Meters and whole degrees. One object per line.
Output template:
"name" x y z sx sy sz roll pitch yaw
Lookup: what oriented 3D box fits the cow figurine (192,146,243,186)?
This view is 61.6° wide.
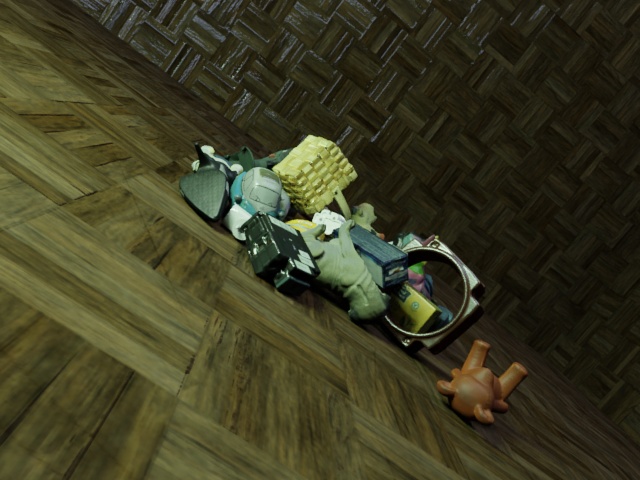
"cow figurine" -0.201 -0.132 1.187 0.167 0.068 0.098 32 13 -23

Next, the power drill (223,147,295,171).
"power drill" -0.144 -0.203 1.414 0.207 0.232 0.086 -24 95 -59

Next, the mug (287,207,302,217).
"mug" -0.108 -0.117 1.462 0.110 0.080 0.107 48 21 28

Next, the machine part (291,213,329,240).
"machine part" -0.003 -0.004 1.371 0.179 0.056 0.179 35 9 -7

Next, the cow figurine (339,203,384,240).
"cow figurine" 0.108 -0.010 1.467 0.127 0.195 0.085 25 -24 -30

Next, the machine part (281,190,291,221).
"machine part" -0.110 -0.076 1.243 0.079 0.079 0.243 37 8 -7

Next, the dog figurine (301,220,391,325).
"dog figurine" 0.026 0.076 0.994 0.121 0.172 0.190 107 -36 -63

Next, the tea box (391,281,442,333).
"tea box" 0.172 0.138 1.189 0.170 0.098 0.068 40 8 29

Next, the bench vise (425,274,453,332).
"bench vise" 0.275 0.145 1.433 0.224 0.128 0.241 19 26 4

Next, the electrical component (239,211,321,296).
"electrical component" -0.063 0.027 0.890 0.114 0.058 0.134 27 28 -45

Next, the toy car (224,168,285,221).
"toy car" -0.116 -0.085 1.043 0.109 0.103 0.162 23 38 -22

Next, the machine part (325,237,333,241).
"machine part" 0.048 0.054 1.248 0.084 0.039 0.139 -28 70 -40

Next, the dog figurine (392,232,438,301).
"dog figurine" 0.226 0.088 1.274 0.192 0.219 0.108 40 12 18

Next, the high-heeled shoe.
"high-heeled shoe" -0.201 -0.079 1.011 0.145 0.086 0.249 74 -2 -47

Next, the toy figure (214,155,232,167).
"toy figure" -0.204 -0.145 1.284 0.058 0.064 0.154 -8 -35 44

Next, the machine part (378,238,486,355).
"machine part" 0.213 0.112 1.087 0.202 0.201 0.087 51 6 28

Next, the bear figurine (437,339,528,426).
"bear figurine" 0.289 0.254 0.965 0.120 0.132 0.195 32 -1 27

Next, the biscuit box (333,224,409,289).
"biscuit box" 0.098 0.027 1.089 0.203 0.063 0.059 38 -39 56
